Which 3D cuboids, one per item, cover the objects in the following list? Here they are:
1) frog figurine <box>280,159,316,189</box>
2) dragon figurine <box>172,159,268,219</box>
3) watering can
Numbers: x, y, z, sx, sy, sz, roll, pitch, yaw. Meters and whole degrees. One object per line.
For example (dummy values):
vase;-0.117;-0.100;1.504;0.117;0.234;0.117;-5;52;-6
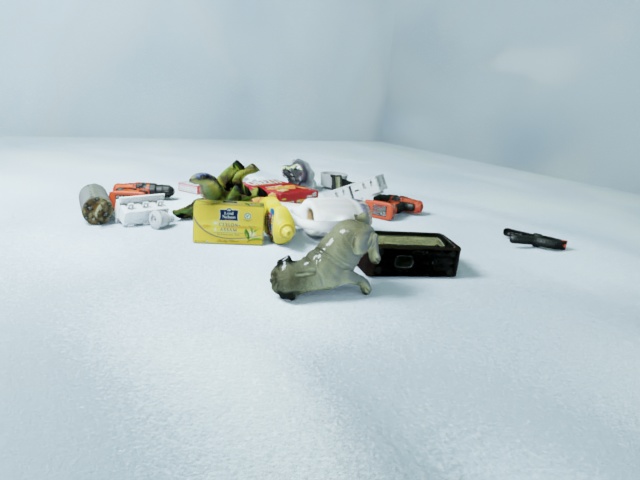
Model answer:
frog figurine;-0.066;-0.241;1.947;0.138;0.121;0.160;45;19;14
dragon figurine;-0.288;-0.109;1.379;0.240;0.123;0.411;-31;-11;24
watering can;0.004;-0.071;1.406;0.224;0.103;0.351;0;13;-20
